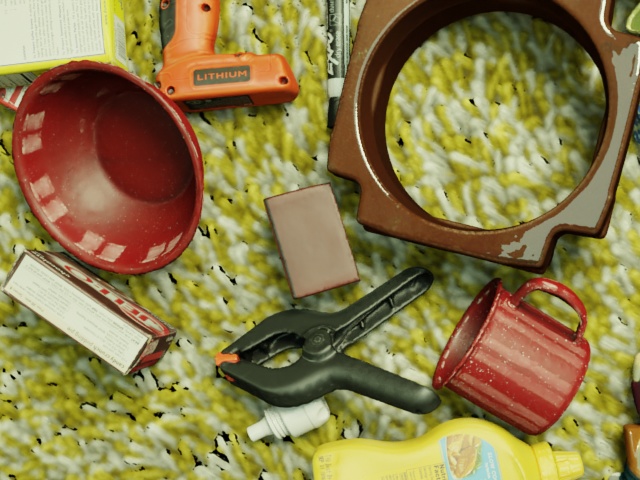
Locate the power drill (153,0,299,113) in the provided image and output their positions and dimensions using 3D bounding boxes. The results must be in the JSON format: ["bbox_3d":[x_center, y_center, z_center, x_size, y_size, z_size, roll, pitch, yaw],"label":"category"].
[{"bbox_3d":[-0.061,-0.196,0.805,0.184,0.057,0.187,-6,84,6],"label":"power drill"}]

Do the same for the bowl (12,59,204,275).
[{"bbox_3d":[-0.144,-0.058,0.781,0.162,0.055,0.162,10,116,22],"label":"bowl"}]

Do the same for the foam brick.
[{"bbox_3d":[-0.005,0.001,0.793,0.051,0.053,0.078,-17,88,2],"label":"foam brick"}]

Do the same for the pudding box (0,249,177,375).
[{"bbox_3d":[-0.166,0.051,0.779,0.113,0.090,0.039,32,89,4],"label":"pudding box"}]

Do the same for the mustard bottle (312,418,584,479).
[{"bbox_3d":[0.095,0.180,0.775,0.191,0.058,0.096,-11,87,2],"label":"mustard bottle"}]

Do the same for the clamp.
[{"bbox_3d":[0.009,0.088,0.770,0.171,0.039,0.120,-19,42,10],"label":"clamp"}]

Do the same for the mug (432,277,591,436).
[{"bbox_3d":[0.144,0.077,0.759,0.081,0.093,0.117,31,117,-1],"label":"mug"}]

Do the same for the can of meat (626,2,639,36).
[{"bbox_3d":[0.288,-0.163,0.772,0.084,0.057,0.102,39,90,-23],"label":"can of meat"}]

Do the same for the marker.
[{"bbox_3d":[0.014,-0.141,0.816,0.020,0.020,0.121,-1,87,3],"label":"marker"}]

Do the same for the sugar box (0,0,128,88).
[{"bbox_3d":[-0.235,-0.161,0.786,0.176,0.048,0.093,-5,83,6],"label":"sugar box"}]

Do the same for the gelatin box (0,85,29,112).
[{"bbox_3d":[-0.239,-0.141,0.823,0.089,0.030,0.073,25,87,4],"label":"gelatin box"}]
